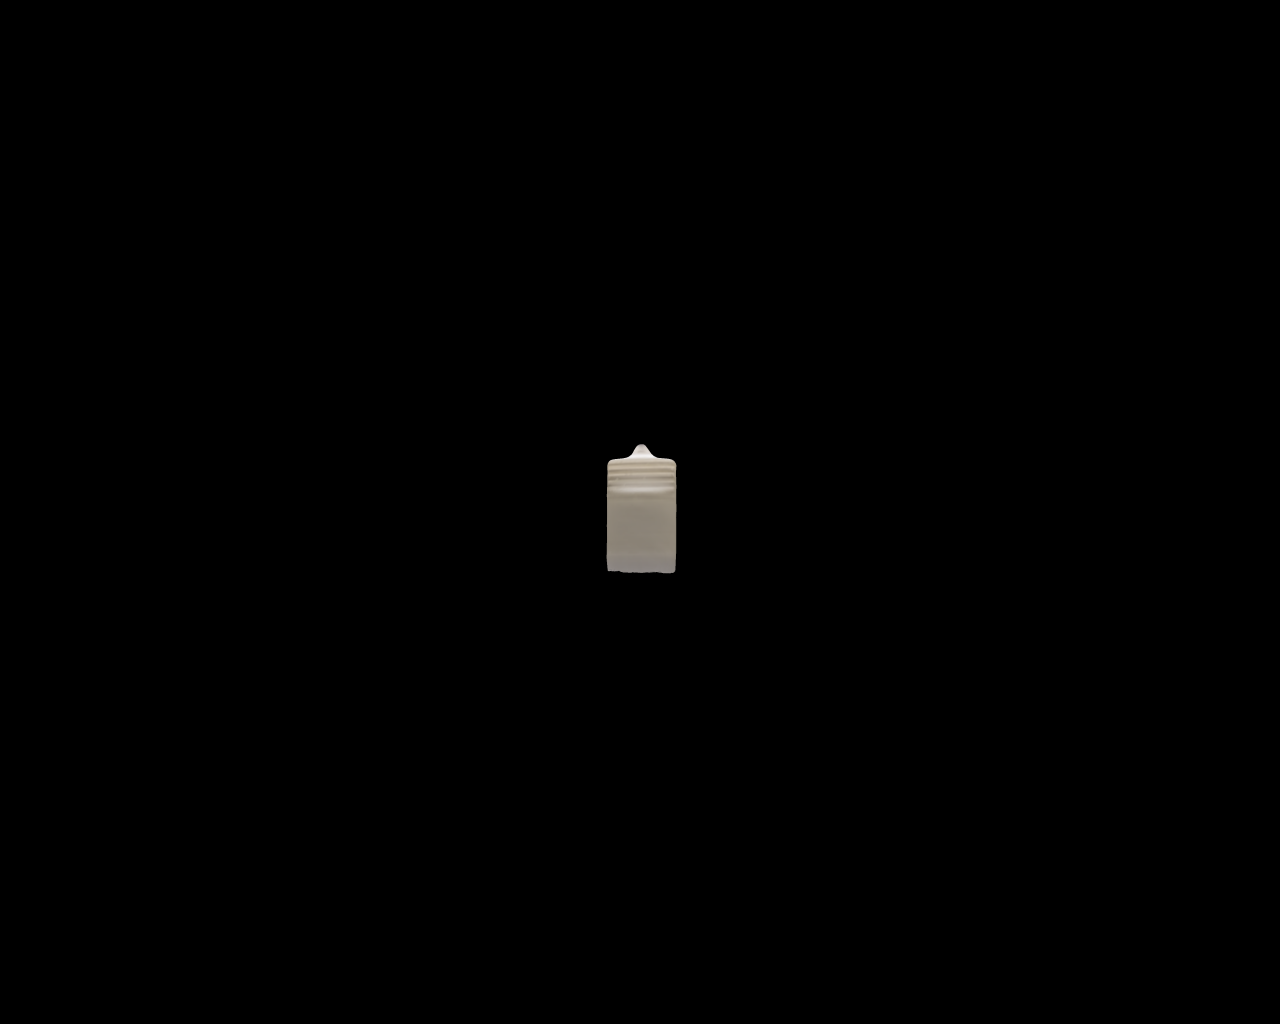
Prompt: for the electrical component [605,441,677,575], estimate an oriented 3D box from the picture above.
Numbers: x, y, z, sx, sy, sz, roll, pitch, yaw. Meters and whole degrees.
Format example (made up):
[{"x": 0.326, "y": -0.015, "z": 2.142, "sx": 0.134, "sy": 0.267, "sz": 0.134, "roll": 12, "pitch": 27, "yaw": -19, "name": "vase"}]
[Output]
[{"x": 0.001, "y": -0.003, "z": 0.650, "sx": 0.043, "sy": 0.081, "sz": 0.043, "roll": 0, "pitch": -2, "yaw": 0, "name": "electrical component"}]
